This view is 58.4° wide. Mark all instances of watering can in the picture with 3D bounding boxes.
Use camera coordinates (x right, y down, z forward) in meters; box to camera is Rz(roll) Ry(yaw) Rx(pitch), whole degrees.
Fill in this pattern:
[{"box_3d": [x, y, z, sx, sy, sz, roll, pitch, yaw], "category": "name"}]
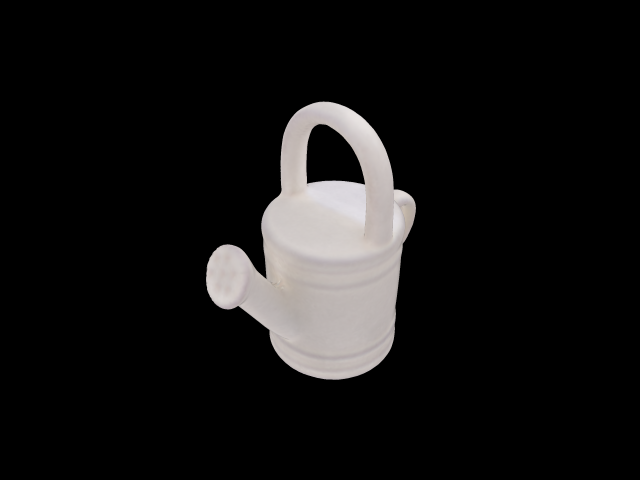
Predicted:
[{"box_3d": [0.005, 0.002, 0.399, 0.100, 0.194, 0.173, 16, 40, 21], "category": "watering can"}]
